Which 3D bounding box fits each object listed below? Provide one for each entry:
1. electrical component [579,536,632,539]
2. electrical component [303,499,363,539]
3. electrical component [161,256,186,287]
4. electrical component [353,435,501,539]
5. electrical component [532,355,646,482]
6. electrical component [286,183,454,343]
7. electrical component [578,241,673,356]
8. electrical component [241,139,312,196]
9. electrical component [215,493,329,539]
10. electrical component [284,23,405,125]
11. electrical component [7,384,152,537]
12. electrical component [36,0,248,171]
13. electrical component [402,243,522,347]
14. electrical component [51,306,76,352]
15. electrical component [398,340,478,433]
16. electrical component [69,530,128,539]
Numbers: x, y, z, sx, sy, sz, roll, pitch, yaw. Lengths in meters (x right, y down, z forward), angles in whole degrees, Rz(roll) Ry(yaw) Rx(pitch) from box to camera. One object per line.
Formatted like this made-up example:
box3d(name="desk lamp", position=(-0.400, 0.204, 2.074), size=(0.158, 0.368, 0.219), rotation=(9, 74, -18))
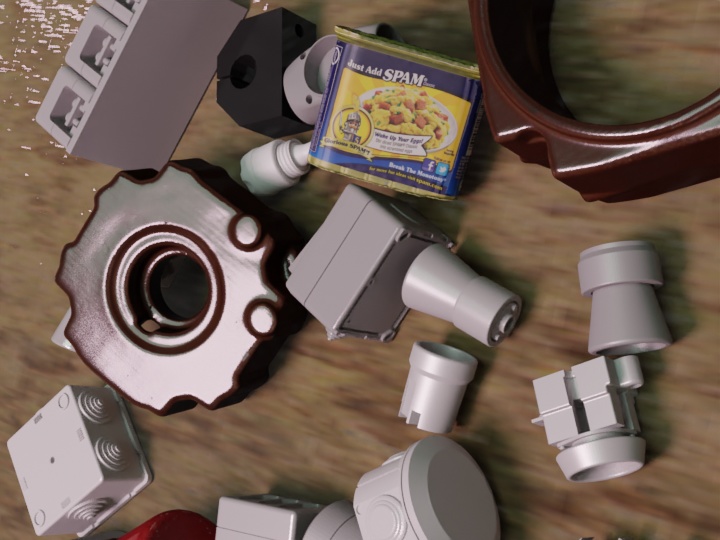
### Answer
box3d(name="electrical component", position=(0.136, 0.177, 0.565), size=(0.064, 0.042, 0.081), rotation=(26, 97, 39))
box3d(name="electrical component", position=(-0.009, 0.218, 0.653), size=(0.074, 0.052, 0.138), rotation=(24, 96, 36))
box3d(name="electrical component", position=(-0.167, -0.036, 0.814), size=(0.077, 0.047, 0.065), rotation=(39, 105, 34))
box3d(name="electrical component", position=(0.039, 0.140, 0.617), size=(0.051, 0.080, 0.080), rotation=(-31, 65, 33))
box3d(name="electrical component", position=(0.127, 0.083, 0.585), size=(0.066, 0.048, 0.055), rotation=(-24, 61, 30))
box3d(name="electrical component", position=(0.000, 0.000, 0.679), size=(0.061, 0.062, 0.096), rotation=(42, 106, 33))
box3d(name="electrical component", position=(0.143, 0.016, 0.584), size=(0.045, 0.045, 0.055), rotation=(-14, 74, 33))
box3d(name="electrical component", position=(-0.052, -0.075, 0.746), size=(0.061, 0.035, 0.035), rotation=(-20, 71, 29))
box3d(name="electrical component", position=(-0.056, 0.188, 0.696), size=(0.066, 0.047, 0.076), rotation=(2, 84, 37))
box3d(name="electrical component", position=(-0.006, -0.113, 0.714), size=(0.077, 0.044, 0.079), rotation=(-18, 72, 32))
box3d(name="electrical component", position=(-0.216, 0.144, 0.817), size=(0.100, 0.048, 0.099), rotation=(-41, 61, 23))
box3d(name="electrical component", position=(-0.166, -0.155, 0.808), size=(0.062, 0.089, 0.150), rotation=(39, 105, 34))
box3d(name="electrical component", position=(0.063, 0.017, 0.645), size=(0.065, 0.044, 0.044), rotation=(31, 100, 30))
box3d(name="electrical component", position=(-0.208, 0.031, 0.837), size=(0.044, 0.044, 0.065), rotation=(19, 89, 36))
box3d(name="electrical component", position=(0.046, 0.070, 0.649), size=(0.040, 0.040, 0.046), rotation=(22, 101, 36))
box3d(name="electrical component", position=(-0.201, 0.246, 0.781), size=(0.108, 0.060, 0.108), rotation=(-7, 78, 35))
